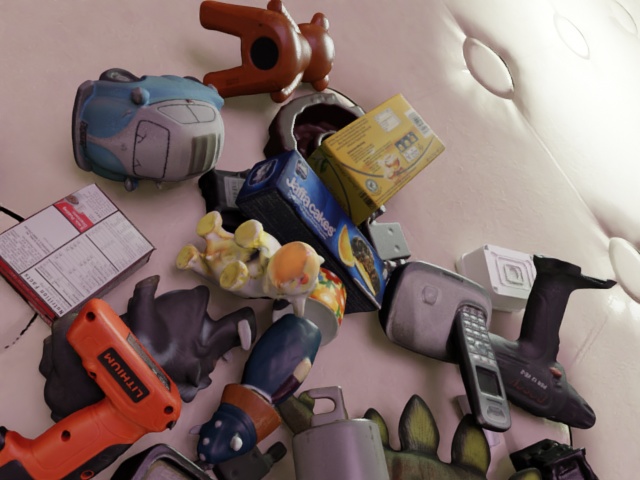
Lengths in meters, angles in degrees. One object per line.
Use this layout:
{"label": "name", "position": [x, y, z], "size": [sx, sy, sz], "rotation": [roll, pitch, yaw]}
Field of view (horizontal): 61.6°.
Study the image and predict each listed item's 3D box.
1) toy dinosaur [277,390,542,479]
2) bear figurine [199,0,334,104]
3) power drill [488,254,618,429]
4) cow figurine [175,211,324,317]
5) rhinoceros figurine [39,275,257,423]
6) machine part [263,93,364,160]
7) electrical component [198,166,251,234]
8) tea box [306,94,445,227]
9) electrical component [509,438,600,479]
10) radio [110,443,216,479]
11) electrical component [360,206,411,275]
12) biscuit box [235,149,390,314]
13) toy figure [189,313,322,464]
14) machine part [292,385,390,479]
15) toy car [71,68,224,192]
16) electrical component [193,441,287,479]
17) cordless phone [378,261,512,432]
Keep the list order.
{"label": "toy dinosaur", "position": [0.112, 0.271, 0.537], "size": [0.471, 0.105, 0.198], "rotation": [36, 43, -7]}
{"label": "bear figurine", "position": [-0.057, -0.247, 0.703], "size": [0.132, 0.120, 0.196], "rotation": [5, 22, 13]}
{"label": "power drill", "position": [0.312, 0.133, 0.719], "size": [0.232, 0.086, 0.207], "rotation": [22, 96, -18]}
{"label": "cow figurine", "position": [-0.052, 0.030, 0.506], "size": [0.098, 0.168, 0.068], "rotation": [40, 71, -43]}
{"label": "rhinoceros figurine", "position": [-0.142, 0.092, 0.470], "size": [0.190, 0.073, 0.112], "rotation": [-18, 76, -39]}
{"label": "machine part", "position": [0.013, -0.108, 0.700], "size": [0.179, 0.056, 0.179], "rotation": [16, 58, -26]}
{"label": "electrical component", "position": [-0.075, -0.038, 0.607], "size": [0.119, 0.048, 0.075], "rotation": [8, 62, -30]}
{"label": "tea box", "position": [0.066, -0.096, 0.646], "size": [0.098, 0.068, 0.169], "rotation": [51, 51, 2]}
{"label": "electrical component", "position": [0.278, 0.295, 0.619], "size": [0.058, 0.134, 0.115], "rotation": [-18, 77, -6]}
{"label": "radio", "position": [-0.084, 0.277, 0.409], "size": [0.229, 0.073, 0.131], "rotation": [41, 47, -9]}
{"label": "electrical component", "position": [0.084, 0.006, 0.694], "size": [0.078, 0.045, 0.102], "rotation": [0, 66, -33]}
{"label": "biscuit box", "position": [-0.001, -0.002, 0.584], "size": [0.202, 0.063, 0.059], "rotation": [50, 45, -31]}
{"label": "toy figure", "position": [-0.052, 0.136, 0.485], "size": [0.057, 0.064, 0.154], "rotation": [45, 57, -14]}
{"label": "machine part", "position": [0.026, 0.233, 0.418], "size": [0.079, 0.079, 0.243], "rotation": [12, 51, -30]}
{"label": "toy car", "position": [-0.151, -0.102, 0.533], "size": [0.103, 0.109, 0.161], "rotation": [38, 34, 28]}
{"label": "electrical component", "position": [-0.076, 0.201, 0.491], "size": [0.094, 0.021, 0.063], "rotation": [-28, 84, -41]}
{"label": "cordless phone", "position": [0.142, 0.124, 0.611], "size": [0.146, 0.088, 0.184], "rotation": [22, 39, -24]}
